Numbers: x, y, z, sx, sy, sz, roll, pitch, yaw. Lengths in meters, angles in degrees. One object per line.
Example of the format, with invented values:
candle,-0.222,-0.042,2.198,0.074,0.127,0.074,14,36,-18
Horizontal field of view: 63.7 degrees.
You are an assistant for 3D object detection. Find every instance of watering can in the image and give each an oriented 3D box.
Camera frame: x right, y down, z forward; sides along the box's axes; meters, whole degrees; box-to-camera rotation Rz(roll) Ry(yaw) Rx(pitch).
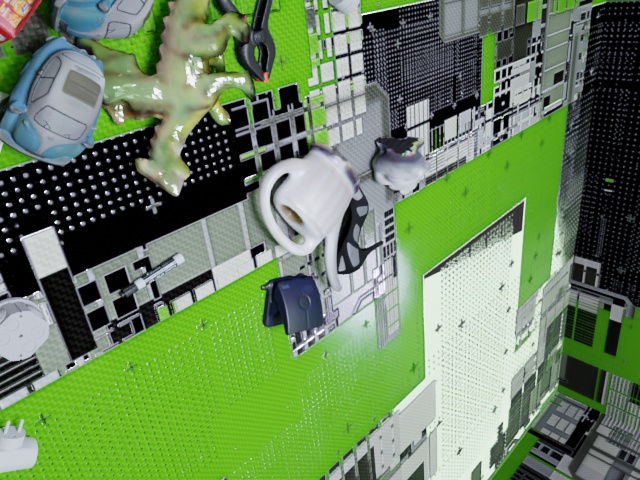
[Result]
watering can,0.003,-0.054,1.083,0.227,0.105,0.341,-54,133,-17

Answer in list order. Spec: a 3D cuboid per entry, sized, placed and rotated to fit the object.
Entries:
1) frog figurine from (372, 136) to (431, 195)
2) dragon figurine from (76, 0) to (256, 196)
frog figurine,0.197,-0.163,1.248,0.137,0.125,0.156,-14,130,-6
dragon figurine,-0.235,-0.271,0.770,0.245,0.123,0.405,-18,108,-32
